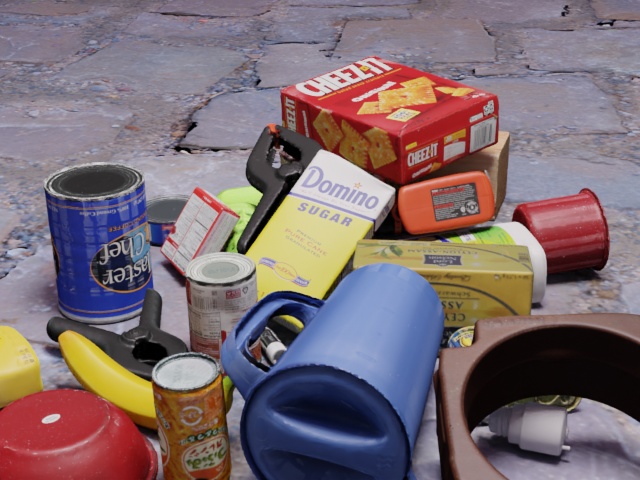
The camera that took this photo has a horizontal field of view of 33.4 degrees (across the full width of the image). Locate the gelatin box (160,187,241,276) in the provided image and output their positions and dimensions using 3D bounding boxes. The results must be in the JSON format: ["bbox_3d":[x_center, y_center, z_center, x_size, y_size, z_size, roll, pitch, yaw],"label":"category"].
[{"bbox_3d":[-0.134,-0.005,1.188,0.030,0.089,0.073,26,6,-37],"label":"gelatin box"}]

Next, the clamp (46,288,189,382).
[{"bbox_3d":[-0.170,0.098,1.020,0.120,0.039,0.172,-29,42,-33],"label":"clamp"}]

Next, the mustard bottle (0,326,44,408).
[{"bbox_3d":[-0.346,0.133,0.926,0.191,0.058,0.096,-18,29,-33],"label":"mustard bottle"}]

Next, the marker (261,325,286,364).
[{"bbox_3d":[-0.060,0.088,1.060,0.020,0.020,0.121,-11,26,-20],"label":"marker"}]

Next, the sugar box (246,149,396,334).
[{"bbox_3d":[-0.007,0.001,1.077,0.093,0.048,0.176,30,75,12],"label":"sugar box"}]

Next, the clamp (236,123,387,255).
[{"bbox_3d":[-0.019,-0.065,1.185,0.164,0.036,0.210,-12,41,0],"label":"clamp"}]

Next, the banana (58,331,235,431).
[{"bbox_3d":[-0.150,0.127,0.927,0.198,0.069,0.037,7,-8,26],"label":"banana"}]

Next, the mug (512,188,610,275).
[{"bbox_3d":[0.260,-0.004,1.183,0.081,0.093,0.117,-9,-5,-7],"label":"mug"}]

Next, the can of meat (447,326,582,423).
[{"bbox_3d":[0.172,0.114,0.954,0.102,0.057,0.084,-6,23,-11],"label":"can of meat"}]

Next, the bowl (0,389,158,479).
[{"bbox_3d":[-0.212,0.166,0.855,0.162,0.055,0.162,-1,24,0],"label":"bowl"}]

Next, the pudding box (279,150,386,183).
[{"bbox_3d":[0.015,-0.084,1.274,0.089,0.039,0.114,-17,32,-23],"label":"pudding box"}]

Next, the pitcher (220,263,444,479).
[{"bbox_3d":[0.024,0.104,0.888,0.145,0.149,0.242,-6,19,18],"label":"pitcher"}]

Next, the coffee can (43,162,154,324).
[{"bbox_3d":[-0.227,0.002,1.108,0.103,0.140,0.103,-1,25,0],"label":"coffee can"}]

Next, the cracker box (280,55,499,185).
[{"bbox_3d":[0.081,-0.150,1.272,0.163,0.072,0.214,-25,36,-33],"label":"cracker box"}]

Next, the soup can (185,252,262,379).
[{"bbox_3d":[-0.091,0.071,1.000,0.068,0.102,0.068,-1,25,0],"label":"soup can"}]

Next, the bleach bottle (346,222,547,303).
[{"bbox_3d":[0.102,0.036,1.120,0.250,0.068,0.102,-7,26,-7],"label":"bleach bottle"}]

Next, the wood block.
[{"bbox_3d":[0.131,-0.093,1.362,0.206,0.090,0.090,8,27,17],"label":"wood block"}]

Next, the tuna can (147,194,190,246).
[{"bbox_3d":[-0.181,-0.024,1.290,0.086,0.034,0.086,-1,25,0],"label":"tuna can"}]

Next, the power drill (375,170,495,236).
[{"bbox_3d":[0.108,-0.036,1.207,0.184,0.057,0.188,-12,3,-6],"label":"power drill"}]
